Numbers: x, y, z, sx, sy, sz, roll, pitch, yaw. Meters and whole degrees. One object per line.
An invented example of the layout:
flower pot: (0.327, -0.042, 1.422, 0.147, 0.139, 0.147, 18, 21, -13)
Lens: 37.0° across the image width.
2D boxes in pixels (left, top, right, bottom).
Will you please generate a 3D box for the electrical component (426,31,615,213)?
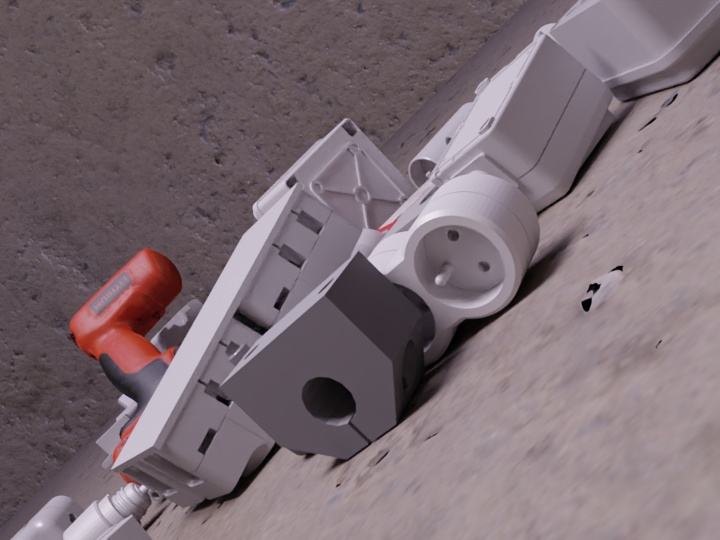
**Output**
electrical component: (0.085, -0.064, 0.565, 0.062, 0.061, 0.096, -37, 18, 55)

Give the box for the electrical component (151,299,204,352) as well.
electrical component: (-0.143, 0.078, 0.991, 0.050, 0.089, 0.056, -48, 7, -24)

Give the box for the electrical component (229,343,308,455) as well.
electrical component: (-0.039, 0.061, 0.533, 0.035, 0.061, 0.035, -45, 6, 6)

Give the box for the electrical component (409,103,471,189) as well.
electrical component: (0.071, -0.088, 0.874, 0.077, 0.043, 0.079, -49, 1, -31)

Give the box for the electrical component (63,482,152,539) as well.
electrical component: (-0.177, 0.180, 0.774, 0.078, 0.040, 0.040, -46, 6, -2)

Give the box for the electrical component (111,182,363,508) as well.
electrical component: (-0.072, 0.051, 0.672, 0.105, 0.060, 0.186, -34, 26, 60)

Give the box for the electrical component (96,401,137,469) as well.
electrical component: (-0.186, 0.148, 0.936, 0.042, 0.064, 0.081, -44, 6, 22)

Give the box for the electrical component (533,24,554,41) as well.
electrical component: (0.148, -0.160, 0.857, 0.044, 0.044, 0.065, -37, 15, 53)

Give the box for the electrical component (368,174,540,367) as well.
electrical component: (0.027, 0.005, 0.499, 0.138, 0.052, 0.073, -42, 7, 35)

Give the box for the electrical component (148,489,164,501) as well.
electrical component: (-0.130, 0.139, 0.764, 0.035, 0.035, 0.061, -41, 10, 38)

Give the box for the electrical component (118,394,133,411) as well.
electrical component: (-0.174, 0.109, 1.065, 0.121, 0.063, 0.078, -48, -34, -21)

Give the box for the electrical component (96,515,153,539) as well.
electrical component: (-0.138, 0.167, 0.576, 0.055, 0.048, 0.066, -40, 2, -37)

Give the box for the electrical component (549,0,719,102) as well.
electrical component: (0.155, -0.136, 0.556, 0.078, 0.057, 0.113, -46, 6, -1)

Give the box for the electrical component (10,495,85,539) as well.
electrical component: (-0.283, 0.253, 0.945, 0.095, 0.054, 0.059, -44, 6, 14)

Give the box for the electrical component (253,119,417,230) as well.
electrical component: (-0.013, -0.049, 0.875, 0.056, 0.108, 0.108, -35, 12, 48)

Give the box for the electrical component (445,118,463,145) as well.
electrical component: (0.101, -0.107, 0.797, 0.077, 0.044, 0.079, -46, 6, -7)

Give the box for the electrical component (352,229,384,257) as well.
electrical component: (0.000, 0.000, 0.760, 0.045, 0.045, 0.055, -43, 7, 23)
